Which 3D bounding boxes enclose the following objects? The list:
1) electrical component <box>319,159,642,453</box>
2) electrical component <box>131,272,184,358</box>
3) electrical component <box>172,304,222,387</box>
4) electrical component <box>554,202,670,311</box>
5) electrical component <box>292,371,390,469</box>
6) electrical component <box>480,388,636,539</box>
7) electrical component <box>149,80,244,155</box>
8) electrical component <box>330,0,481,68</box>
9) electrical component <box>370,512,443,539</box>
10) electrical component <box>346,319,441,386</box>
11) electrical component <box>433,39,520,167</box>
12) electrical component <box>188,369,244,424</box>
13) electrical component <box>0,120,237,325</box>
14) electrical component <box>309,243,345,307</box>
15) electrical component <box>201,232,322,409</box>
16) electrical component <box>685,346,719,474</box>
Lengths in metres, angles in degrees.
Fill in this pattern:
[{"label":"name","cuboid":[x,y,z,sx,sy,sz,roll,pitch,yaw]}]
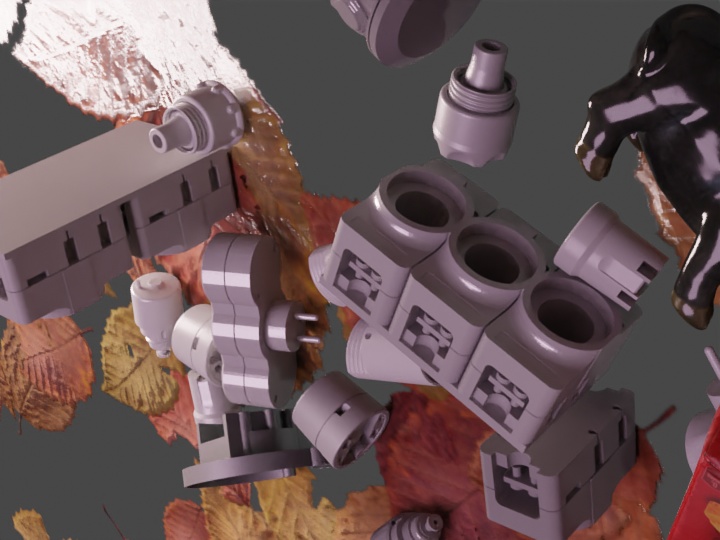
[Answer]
[{"label":"electrical component","cuboid":[0.066,0.012,0.590,0.150,0.089,0.061,39,138,20]},{"label":"electrical component","cuboid":[-0.165,0.038,0.885,0.040,0.040,0.078,26,132,32]},{"label":"electrical component","cuboid":[-0.112,0.057,0.833,0.047,0.055,0.055,23,130,39]},{"label":"electrical component","cuboid":[0.130,-0.006,0.554,0.046,0.040,0.040,38,138,14]},{"label":"electrical component","cuboid":[-0.015,0.105,0.765,0.047,0.055,0.055,41,138,24]},{"label":"electrical component","cuboid":[0.114,0.107,0.606,0.050,0.089,0.055,15,125,39]},{"label":"electrical component","cuboid":[-0.112,-0.097,0.722,0.048,0.062,0.048,25,131,33]},{"label":"electrical component","cuboid":[0.025,-0.146,0.536,0.051,0.080,0.080,47,140,20]},{"label":"electrical component","cuboid":[0.037,0.196,0.783,0.040,0.040,0.078,50,140,8]},{"label":"electrical component","cuboid":[0.023,0.051,0.698,0.081,0.043,0.043,0,115,46]},{"label":"electrical component","cuboid":[0.063,-0.089,0.563,0.043,0.043,0.062,32,134,27]},{"label":"electrical component","cuboid":[-0.120,0.103,0.884,0.040,0.040,0.046,6,114,43]},{"label":"electrical component","cuboid":[-0.188,-0.036,0.743,0.105,0.186,0.060,18,127,37]},{"label":"electrical component","cuboid":[0.000,0.000,0.687,0.081,0.043,0.043,-14,105,49]},{"label":"electrical component","cuboid":[-0.063,0.039,0.773,0.074,0.052,0.138,5,121,20]},{"label":"electrical component","cuboid":[0.198,0.070,0.531,0.077,0.043,0.079,-23,98,50]}]
